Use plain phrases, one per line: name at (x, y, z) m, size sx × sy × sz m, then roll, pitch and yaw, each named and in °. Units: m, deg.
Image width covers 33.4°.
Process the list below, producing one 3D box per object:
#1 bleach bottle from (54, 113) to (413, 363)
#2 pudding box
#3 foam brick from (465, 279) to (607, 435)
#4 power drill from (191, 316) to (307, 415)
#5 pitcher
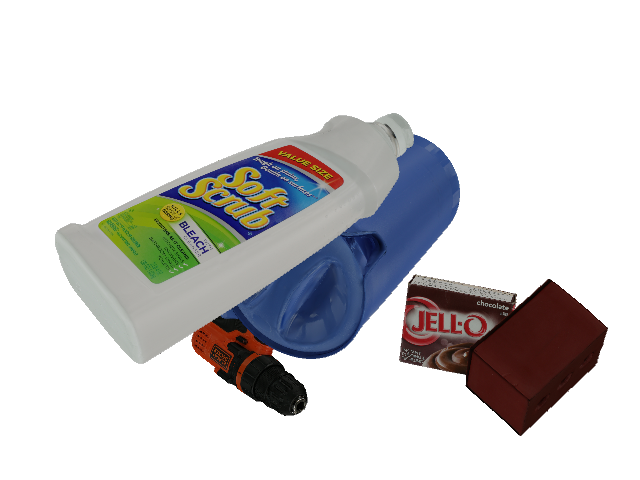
bleach bottle at (-0.045, -0.023, 0.723) m, size 0.250 × 0.103 × 0.068 m, roll -33°, pitch -31°, yaw -23°
pudding box at (0.143, 0.091, 1.117) m, size 0.113 × 0.090 × 0.039 m, roll 9°, pitch 21°, yaw 13°
foam brick at (0.139, 0.076, 0.690) m, size 0.078 × 0.053 × 0.051 m, roll -38°, pitch 60°, yaw -20°
power drill at (-0.058, 0.081, 1.186) m, size 0.185 × 0.188 × 0.057 m, roll 29°, pitch 11°, yaw 41°
pitcher at (0.020, -0.006, 0.925) m, size 0.149 × 0.145 × 0.242 m, roll 24°, pitch 32°, yaw 20°
